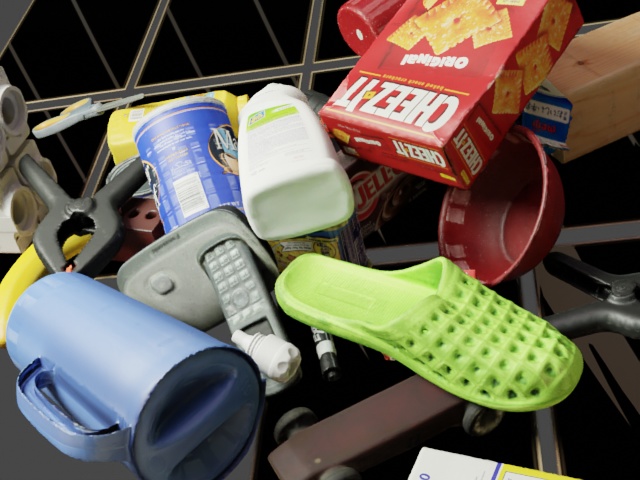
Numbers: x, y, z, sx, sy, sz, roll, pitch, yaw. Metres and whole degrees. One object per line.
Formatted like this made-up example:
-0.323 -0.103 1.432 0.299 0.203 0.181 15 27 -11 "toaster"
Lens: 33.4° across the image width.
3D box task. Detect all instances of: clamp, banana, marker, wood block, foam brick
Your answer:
0.263 0.049 0.940 0.172 0.039 0.120 -1 43 18 "clamp"
-0.297 0.037 1.135 0.070 0.037 0.197 10 44 30 "banana"
0.002 0.088 0.991 0.020 0.020 0.121 -15 38 -1 "marker"
0.325 -0.175 1.157 0.206 0.090 0.091 -23 40 -11 "wood block"
-0.193 -0.010 1.148 0.078 0.051 0.053 5 42 23 "foam brick"
-0.257 -0.028 1.116 0.164 0.036 0.210 -1 46 8 "clamp"

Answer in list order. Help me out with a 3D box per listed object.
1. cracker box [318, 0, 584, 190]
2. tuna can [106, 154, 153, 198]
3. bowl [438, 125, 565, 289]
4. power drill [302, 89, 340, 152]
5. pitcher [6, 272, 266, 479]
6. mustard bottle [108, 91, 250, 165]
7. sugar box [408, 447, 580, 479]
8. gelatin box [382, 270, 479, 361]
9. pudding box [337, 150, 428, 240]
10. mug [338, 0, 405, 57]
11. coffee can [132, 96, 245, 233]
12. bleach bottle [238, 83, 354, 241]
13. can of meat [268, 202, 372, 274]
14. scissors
0.124 -0.165 1.020 0.164 0.072 0.213 21 67 43 "cracker box"
-0.201 -0.065 1.234 0.086 0.034 0.086 -9 38 7 "tuna can"
0.178 -0.024 1.000 0.055 0.162 0.162 16 29 -26 "bowl"
-0.022 -0.097 1.197 0.187 0.057 0.185 -34 42 -23 "power drill"
-0.179 0.115 0.924 0.243 0.149 0.145 23 72 42 "pitcher"
-0.157 -0.142 1.295 0.191 0.058 0.096 -11 31 5 "mustard bottle"
0.143 0.212 0.769 0.176 0.048 0.093 5 42 28 "sugar box"
0.099 0.068 0.954 0.089 0.030 0.073 -5 66 14 "gelatin box"
0.057 -0.064 1.104 0.039 0.090 0.113 24 51 40 "pudding box"
0.072 -0.286 1.389 0.081 0.093 0.117 -38 13 -20 "mug"
-0.124 -0.062 1.098 0.102 0.103 0.140 -19 73 -6 "coffee can"
-0.031 -0.096 1.060 0.102 0.068 0.251 -16 32 5 "bleach bottle"
-0.007 0.001 1.048 0.102 0.084 0.057 5 41 23 "can of meat"
-0.282 -0.172 1.364 0.202 0.016 0.096 -15 24 28 "scissors"
